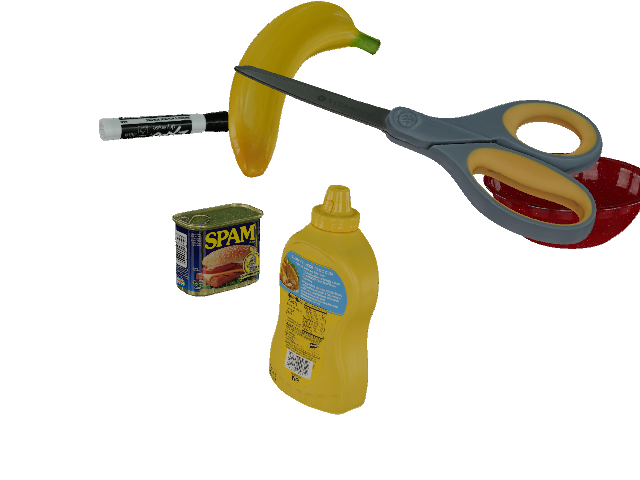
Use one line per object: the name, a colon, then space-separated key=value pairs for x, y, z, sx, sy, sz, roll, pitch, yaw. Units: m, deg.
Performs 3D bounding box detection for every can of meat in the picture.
can of meat: x=-0.115 y=0.010 z=1.204 sx=0.101 sy=0.084 sz=0.058 roll=-12 pitch=23 yaw=-38

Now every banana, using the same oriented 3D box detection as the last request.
banana: x=-0.020 y=-0.120 z=0.747 sx=0.197 sy=0.069 sz=0.037 roll=-51 pitch=-1 yaw=-42

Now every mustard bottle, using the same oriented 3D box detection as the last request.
mustard bottle: x=0.005 y=0.046 z=0.917 sx=0.058 sy=0.192 sz=0.096 roll=-12 pitch=27 yaw=-42

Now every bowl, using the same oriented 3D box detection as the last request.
bowl: x=0.238 y=-0.035 z=1.031 sx=0.162 sy=0.055 sz=0.162 roll=-2 pitch=23 yaw=1

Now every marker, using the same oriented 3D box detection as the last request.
marker: x=-0.134 y=-0.101 z=0.939 sx=0.120 sy=0.020 sz=0.020 roll=-7 pitch=3 yaw=-25

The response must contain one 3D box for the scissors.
scissors: x=0.062 y=-0.067 z=0.563 sx=0.202 sy=0.016 sz=0.096 roll=34 pitch=56 yaw=18
